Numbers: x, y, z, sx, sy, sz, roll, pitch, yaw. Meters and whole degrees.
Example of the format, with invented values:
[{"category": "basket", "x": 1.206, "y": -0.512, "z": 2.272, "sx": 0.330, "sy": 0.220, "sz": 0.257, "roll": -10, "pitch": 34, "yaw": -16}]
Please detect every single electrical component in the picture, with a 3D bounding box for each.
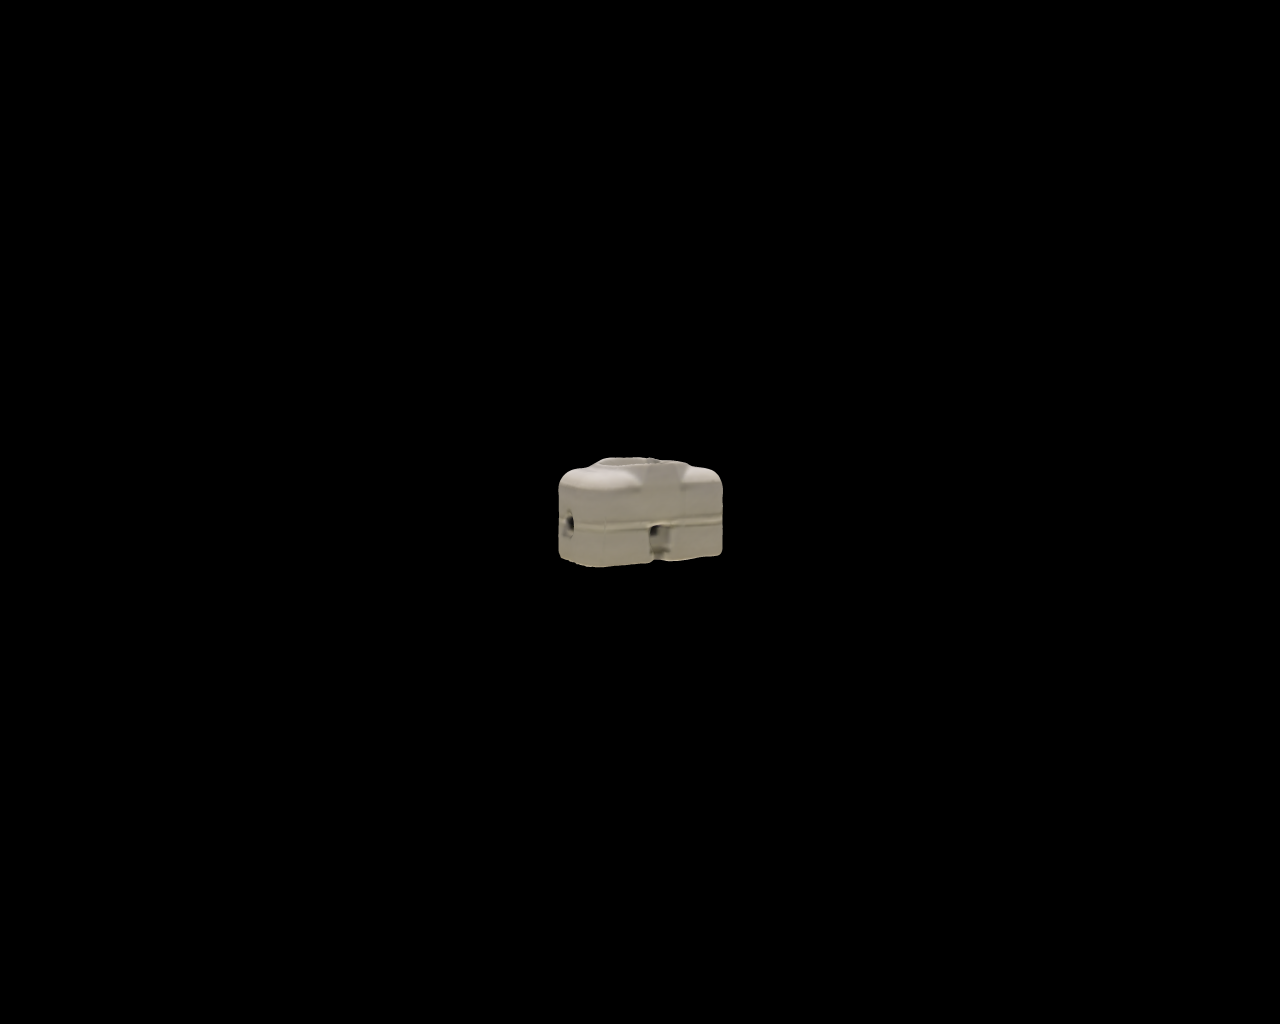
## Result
[{"category": "electrical component", "x": 0.001, "y": -0.003, "z": 0.650, "sx": 0.095, "sy": 0.059, "sz": 0.054, "roll": -3, "pitch": 8, "yaw": -26}]
